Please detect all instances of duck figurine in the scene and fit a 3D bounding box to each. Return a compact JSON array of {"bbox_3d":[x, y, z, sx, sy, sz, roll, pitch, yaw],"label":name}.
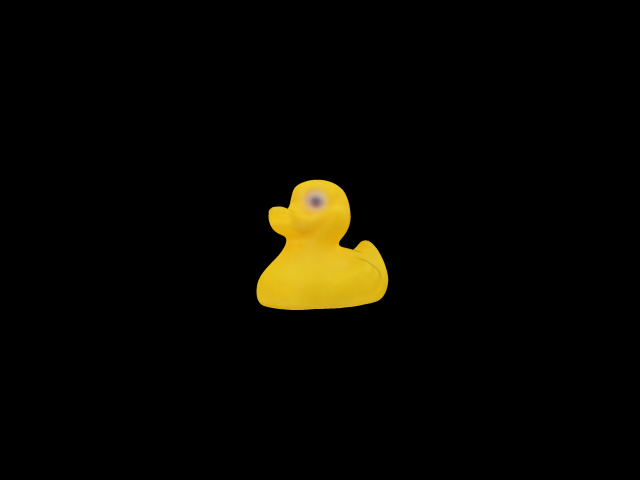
[{"bbox_3d":[0.004,0.001,0.400,0.105,0.086,0.077,0,0,-43],"label":"duck figurine"}]
